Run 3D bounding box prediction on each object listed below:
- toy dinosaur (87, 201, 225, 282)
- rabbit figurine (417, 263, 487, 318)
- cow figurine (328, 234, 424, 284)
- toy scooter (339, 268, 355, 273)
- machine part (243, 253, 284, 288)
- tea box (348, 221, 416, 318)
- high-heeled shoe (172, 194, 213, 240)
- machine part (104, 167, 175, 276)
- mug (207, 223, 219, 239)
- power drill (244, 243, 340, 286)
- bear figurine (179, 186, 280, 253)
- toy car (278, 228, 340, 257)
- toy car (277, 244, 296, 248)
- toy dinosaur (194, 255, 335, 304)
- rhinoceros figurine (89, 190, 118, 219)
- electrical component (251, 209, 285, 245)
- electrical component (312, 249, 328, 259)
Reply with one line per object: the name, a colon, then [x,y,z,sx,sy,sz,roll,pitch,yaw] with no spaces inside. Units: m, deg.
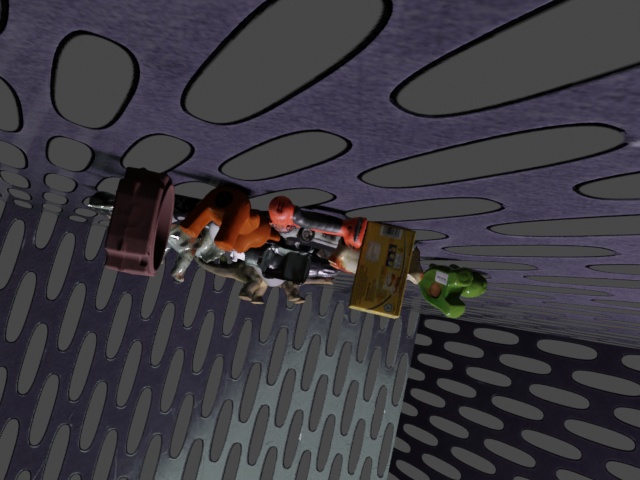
toy dinosaur: [-0.373,-0.033,1.348,0.131,0.192,0.404,32,167,32]
rabbit figurine: [0.329,0.117,1.321,0.170,0.121,0.159,1,-175,-37]
cow figurine: [0.128,0.039,1.144,0.195,0.127,0.085,26,174,15]
toy scooter: [0.116,0.056,1.374,0.184,0.075,0.135,9,170,2]
machine part: [-0.149,0.051,1.448,0.079,0.079,0.243,9,148,30]
tea box: [0.119,0.058,1.033,0.098,0.169,0.068,14,172,3]
high-heeled shoe: [-0.283,-0.087,1.171,0.145,0.086,0.248,49,144,0]
machine part: [-0.350,-0.031,1.065,0.087,0.201,0.201,12,172,-8]
mug: [-0.244,-0.040,1.321,0.110,0.081,0.107,24,162,2]
power drill: [-0.059,0.051,1.217,0.232,0.086,0.207,13,-174,-2]
bear figurine: [-0.167,-0.020,1.058,0.120,0.132,0.195,22,160,20]
toy car: [-0.003,-0.004,1.222,0.201,0.056,0.074,17,165,-34]
toy car: [-0.097,0.020,1.405,0.053,0.089,0.202,-31,165,7]
toy dinosaur: [-0.188,0.097,1.673,0.472,0.198,0.105,2,162,6]
rhinoceros figurine: [-0.526,-0.093,1.428,0.191,0.073,0.112,12,162,25]
electrical component: [-0.142,-0.033,1.237,0.115,0.058,0.134,7,170,29]
electrical component: [0.012,0.044,1.399,0.078,0.102,0.045,43,152,-25]
